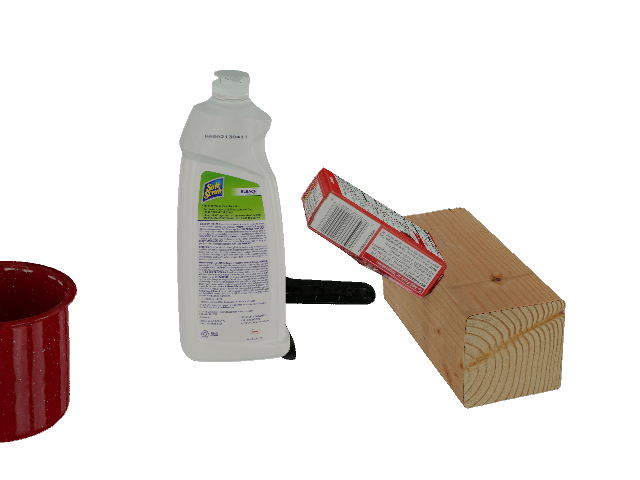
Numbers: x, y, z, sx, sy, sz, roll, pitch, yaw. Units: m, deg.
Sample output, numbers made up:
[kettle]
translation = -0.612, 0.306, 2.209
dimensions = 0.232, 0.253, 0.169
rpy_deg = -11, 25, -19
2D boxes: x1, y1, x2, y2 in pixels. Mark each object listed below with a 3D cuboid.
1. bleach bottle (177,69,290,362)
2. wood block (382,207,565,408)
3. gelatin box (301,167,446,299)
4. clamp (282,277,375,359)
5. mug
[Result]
[bleach bottle]
translation = -0.072, -0.020, 0.921
dimensions = 0.102, 0.251, 0.068
rpy_deg = -2, 22, -15
[wood block]
translation = 0.131, 0.053, 0.970
dimensions = 0.090, 0.090, 0.206
rpy_deg = -9, 26, -13
[gelatin box]
translation = 0.032, -0.005, 0.671
dimensions = 0.089, 0.030, 0.073
rpy_deg = 32, 11, -11
[clamp]
translation = -0.065, 0.065, 1.194
dimensions = 0.210, 0.036, 0.164
rpy_deg = 16, 29, 24
[mug]
translation = -0.197, 0.071, 0.629
dimensions = 0.093, 0.081, 0.117
rpy_deg = 12, 23, 21
